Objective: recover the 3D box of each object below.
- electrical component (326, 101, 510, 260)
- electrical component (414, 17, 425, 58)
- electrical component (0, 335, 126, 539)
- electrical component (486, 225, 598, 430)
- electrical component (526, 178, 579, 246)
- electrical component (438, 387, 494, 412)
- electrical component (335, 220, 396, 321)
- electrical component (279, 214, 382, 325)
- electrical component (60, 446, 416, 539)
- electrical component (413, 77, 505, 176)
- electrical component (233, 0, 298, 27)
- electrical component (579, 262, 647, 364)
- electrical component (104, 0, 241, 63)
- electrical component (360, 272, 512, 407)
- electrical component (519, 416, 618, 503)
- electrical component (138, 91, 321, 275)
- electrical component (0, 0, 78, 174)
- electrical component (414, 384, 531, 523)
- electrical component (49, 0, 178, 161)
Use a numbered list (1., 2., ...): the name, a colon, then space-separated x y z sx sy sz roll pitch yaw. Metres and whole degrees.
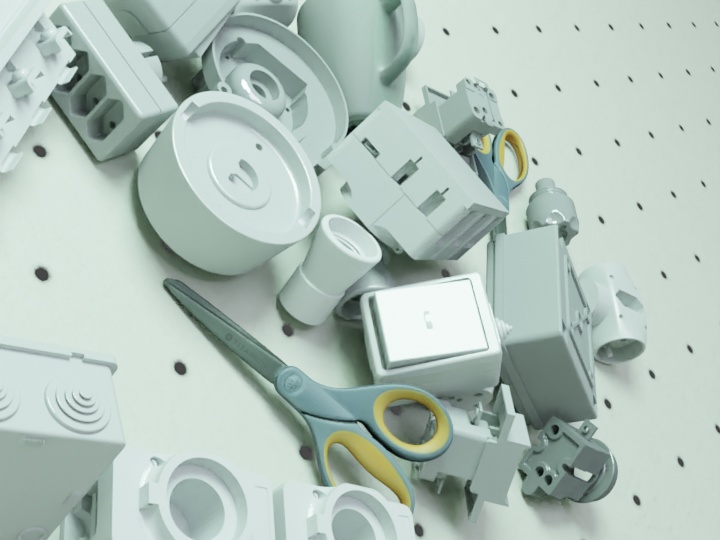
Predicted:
1. electrical component: 0.042 -0.055 0.750 0.089 0.062 0.150 50 13 10
2. electrical component: 0.011 -0.204 0.896 0.081 0.043 0.043 13 53 -40
3. electrical component: -0.159 0.075 0.459 0.100 0.099 0.048 15 39 -39
4. electrical component: 0.134 0.042 0.790 0.108 0.056 0.108 -83 153 -42
5. electrical component: 0.167 -0.053 0.942 0.043 0.043 0.062 25 43 -31
6. electrical component: 0.066 0.066 0.743 0.045 0.045 0.055 16 51 -38
7. electrical component: 0.000 0.000 0.725 0.045 0.045 0.055 14 51 -40
8. electrical component: -0.022 0.003 0.682 0.044 0.065 0.044 29 27 -16
9. electrical component: -0.050 0.159 0.535 0.186 0.060 0.105 20 48 -35
10. electrical component: 0.083 -0.122 0.892 0.042 0.064 0.081 17 50 -39
11. electrical component: -0.095 -0.209 0.788 0.079 0.044 0.077 50 32 12
12. electrical component: 0.201 0.031 0.912 0.079 0.043 0.077 22 47 -33
13. electrical component: -0.114 -0.185 0.703 0.096 0.062 0.061 -53 125 -23
14. electrical component: 0.052 0.043 0.694 0.096 0.061 0.061 -11 61 -2
15. electrical component: 0.152 0.139 0.769 0.055 0.066 0.048 28 9 -40
16. electrical component: -0.085 -0.048 0.661 0.108 0.060 0.108 27 45 -30
17. electrical component: -0.203 -0.099 0.573 0.063 0.079 0.121 56 31 -34
18. electrical component: 0.070 0.114 0.687 0.064 0.081 0.042 15 19 -5
19. electrical component: -0.148 -0.120 0.662 0.083 0.047 0.076 54 32 1
